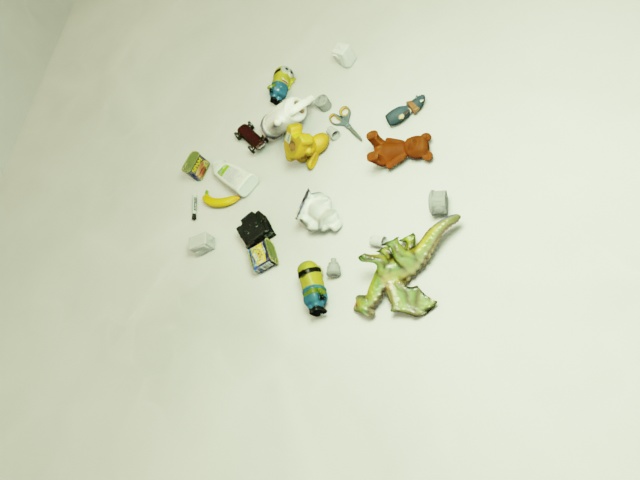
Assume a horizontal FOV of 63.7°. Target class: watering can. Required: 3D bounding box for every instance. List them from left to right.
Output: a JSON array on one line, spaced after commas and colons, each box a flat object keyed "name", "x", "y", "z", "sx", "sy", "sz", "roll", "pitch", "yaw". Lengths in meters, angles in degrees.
[{"name": "watering can", "x": -0.144, "y": -0.459, "z": 1.947, "sx": 0.221, "sy": 0.103, "sz": 0.354, "roll": -27, "pitch": 14, "yaw": 37}]

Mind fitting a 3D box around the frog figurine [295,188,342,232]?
[{"name": "frog figurine", "x": 0.005, "y": -0.089, "z": 1.767, "sx": 0.159, "sy": 0.120, "sz": 0.140, "roll": 25, "pitch": 67, "yaw": 0}]

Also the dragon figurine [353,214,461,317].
[{"name": "dragon figurine", "x": 0.266, "y": 0.105, "z": 1.525, "sx": 0.407, "sy": 0.121, "sz": 0.246, "roll": -26, "pitch": 72, "yaw": 17}]
